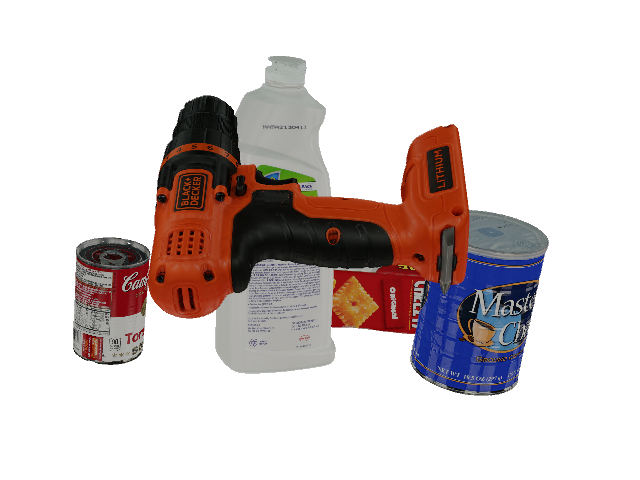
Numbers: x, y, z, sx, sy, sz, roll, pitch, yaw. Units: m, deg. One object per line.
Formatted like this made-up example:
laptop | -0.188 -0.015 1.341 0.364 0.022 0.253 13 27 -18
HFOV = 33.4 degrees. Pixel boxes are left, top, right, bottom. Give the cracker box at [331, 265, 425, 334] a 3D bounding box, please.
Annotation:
cracker box | 0.027 0.042 1.144 0.214 0.072 0.164 5 15 7

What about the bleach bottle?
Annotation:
bleach bottle | -0.029 -0.020 0.855 0.102 0.251 0.068 -4 21 -24

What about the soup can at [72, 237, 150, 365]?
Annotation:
soup can | -0.197 0.057 1.000 0.068 0.102 0.068 6 21 -3

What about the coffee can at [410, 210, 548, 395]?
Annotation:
coffee can | 0.143 0.055 0.974 0.103 0.140 0.103 7 21 -3

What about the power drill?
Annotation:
power drill | -0.007 -0.030 0.652 0.187 0.057 0.184 -3 44 3
